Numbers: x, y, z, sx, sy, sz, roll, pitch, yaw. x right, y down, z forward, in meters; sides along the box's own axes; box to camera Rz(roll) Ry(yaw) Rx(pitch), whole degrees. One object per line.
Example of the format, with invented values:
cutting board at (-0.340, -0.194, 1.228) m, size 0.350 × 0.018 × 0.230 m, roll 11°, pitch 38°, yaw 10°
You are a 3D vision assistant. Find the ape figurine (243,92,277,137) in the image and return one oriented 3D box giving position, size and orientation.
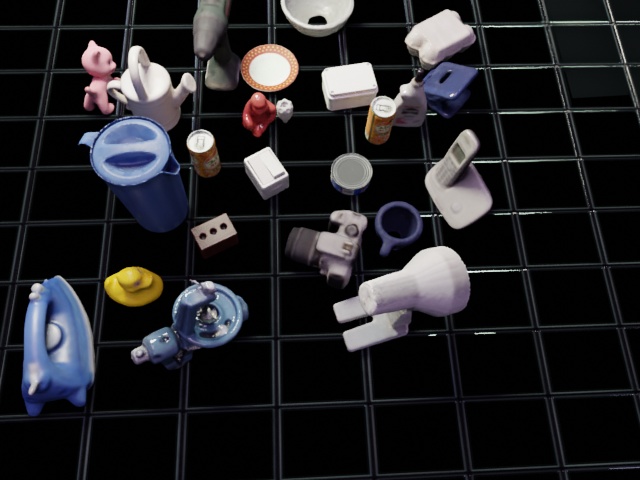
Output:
ape figurine at (-0.130, -0.276, 1.214) m, size 0.078 × 0.092 × 0.076 m, roll -14°, pitch 69°, yaw -8°

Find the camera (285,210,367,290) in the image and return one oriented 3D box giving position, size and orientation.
camera at (0.010, 0.004, 1.101) m, size 0.136 × 0.101 × 0.143 m, roll 16°, pitch 68°, yaw 4°

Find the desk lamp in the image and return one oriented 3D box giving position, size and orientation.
desk lamp at (0.139, 0.106, 1.003) m, size 0.203 × 0.213 × 0.118 m, roll -18°, pitch 69°, yaw -9°

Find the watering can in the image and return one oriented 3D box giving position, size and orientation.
watering can at (-0.343, -0.313, 1.165) m, size 0.173 × 0.194 × 0.101 m, roll -20°, pitch 70°, yaw -10°

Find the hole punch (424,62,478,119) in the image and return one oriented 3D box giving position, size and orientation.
hole punch at (0.277, -0.339, 1.257) m, size 0.101 × 0.091 × 0.109 m, roll 37°, pitch 71°, yaw 12°

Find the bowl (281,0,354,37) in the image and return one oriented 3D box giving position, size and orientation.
bowl at (-0.006, -0.532, 1.333) m, size 0.167 × 0.075 × 0.167 m, roll 1°, pitch 68°, yaw -2°

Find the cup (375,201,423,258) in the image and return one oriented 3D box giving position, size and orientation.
cup at (0.142, -0.005, 1.113) m, size 0.091 × 0.095 × 0.118 m, roll 25°, pitch 69°, yaw 8°

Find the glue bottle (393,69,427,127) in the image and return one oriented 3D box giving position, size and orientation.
glue bottle at (0.192, -0.297, 1.192) m, size 0.078 × 0.173 × 0.037 m, roll -1°, pitch 68°, yaw -2°

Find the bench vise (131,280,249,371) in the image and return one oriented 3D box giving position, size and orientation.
bench vise at (-0.217, 0.149, 0.968) m, size 0.121 × 0.220 × 0.208 m, roll 38°, pitch 71°, yaw 13°

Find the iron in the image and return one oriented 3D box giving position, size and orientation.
iron at (-0.474, 0.163, 0.993) m, size 0.118 × 0.141 × 0.258 m, roll -11°, pitch 69°, yaw -7°

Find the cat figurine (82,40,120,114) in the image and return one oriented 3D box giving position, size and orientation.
cat figurine at (-0.473, -0.352, 1.217) m, size 0.067 × 0.118 × 0.128 m, roll 7°, pitch 68°, yaw 1°

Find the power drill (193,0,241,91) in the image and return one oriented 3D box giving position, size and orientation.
power drill at (-0.216, -0.415, 1.204) m, size 0.075 × 0.208 × 0.229 m, roll 2°, pitch 68°, yaw -1°

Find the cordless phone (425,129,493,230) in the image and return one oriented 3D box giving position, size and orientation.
cordless phone at (0.284, -0.118, 1.116) m, size 0.094 × 0.185 × 0.147 m, roll -25°, pitch 71°, yaw -12°

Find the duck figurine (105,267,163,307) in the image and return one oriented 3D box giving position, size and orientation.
duck figurine at (-0.351, 0.078, 1.063) m, size 0.104 × 0.086 × 0.077 m, roll 1°, pitch 68°, yaw -2°

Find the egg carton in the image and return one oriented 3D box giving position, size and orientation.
egg carton at (0.276, -0.463, 1.319) m, size 0.150 × 0.069 × 0.107 m, roll -32°, pitch 72°, yaw -14°
